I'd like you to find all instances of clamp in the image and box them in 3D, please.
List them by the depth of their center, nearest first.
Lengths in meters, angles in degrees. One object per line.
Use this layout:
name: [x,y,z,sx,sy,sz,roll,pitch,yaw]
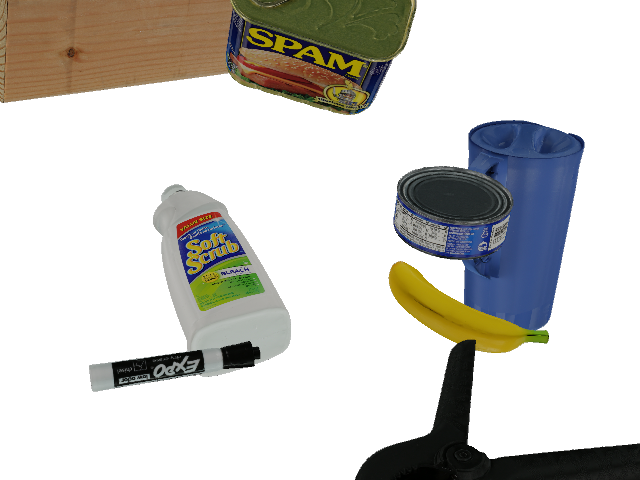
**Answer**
clamp: [0.083,0.137,0.656,0.209,0.036,0.165,-23,37,-28]

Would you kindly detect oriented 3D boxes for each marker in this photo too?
marker: [-0.102,0.088,0.756,0.121,0.020,0.020,-7,2,-14]

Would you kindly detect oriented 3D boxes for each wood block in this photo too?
wood block: [-0.166,-0.181,0.849,0.205,0.091,0.090,-13,45,-33]

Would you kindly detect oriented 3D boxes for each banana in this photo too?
banana: [0.121,0.066,1.028,0.069,0.037,0.198,2,20,-44]

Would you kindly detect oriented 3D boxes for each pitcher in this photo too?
pitcher: [0.228,-0.012,1.277,0.149,0.243,0.145,0,24,-2]

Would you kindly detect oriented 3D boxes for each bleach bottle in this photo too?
bleach bottle: [-0.117,0.024,1.063,0.102,0.068,0.251,-15,40,-18]

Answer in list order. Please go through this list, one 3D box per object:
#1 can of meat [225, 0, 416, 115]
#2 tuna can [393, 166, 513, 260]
can of meat: [-0.004,-0.121,0.624,0.102,0.057,0.084,17,-19,-3]
tuna can: [0.097,-0.021,0.789,0.086,0.034,0.086,4,31,-3]
